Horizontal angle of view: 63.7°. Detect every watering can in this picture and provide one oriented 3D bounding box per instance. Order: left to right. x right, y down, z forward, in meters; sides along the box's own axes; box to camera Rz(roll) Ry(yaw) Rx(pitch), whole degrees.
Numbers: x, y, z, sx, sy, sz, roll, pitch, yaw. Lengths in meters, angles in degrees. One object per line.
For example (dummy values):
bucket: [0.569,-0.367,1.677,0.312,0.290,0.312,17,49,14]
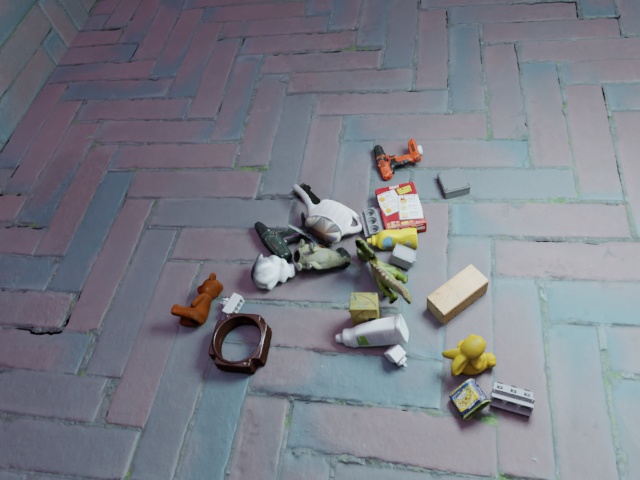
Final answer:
watering can: [0.006,-0.104,2.071,0.349,0.101,0.229,26,37,9]

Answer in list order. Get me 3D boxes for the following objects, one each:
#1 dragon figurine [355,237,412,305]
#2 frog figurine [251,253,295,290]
dragon figurine: [0.201,0.093,1.820,0.122,0.411,0.242,-44,98,-1]
frog figurine: [-0.180,0.128,1.979,0.160,0.123,0.137,14,92,10]
